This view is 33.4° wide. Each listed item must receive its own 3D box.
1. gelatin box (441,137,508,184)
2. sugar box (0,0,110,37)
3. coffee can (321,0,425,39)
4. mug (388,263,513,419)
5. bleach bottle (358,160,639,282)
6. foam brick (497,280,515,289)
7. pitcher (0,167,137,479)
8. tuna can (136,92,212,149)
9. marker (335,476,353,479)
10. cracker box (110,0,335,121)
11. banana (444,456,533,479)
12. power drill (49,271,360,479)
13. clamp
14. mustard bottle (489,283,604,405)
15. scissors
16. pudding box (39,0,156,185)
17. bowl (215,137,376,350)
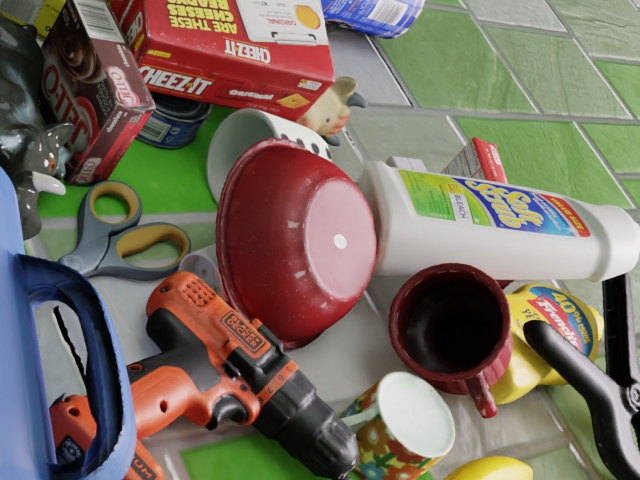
[{"bbox_3d":[0.137,-0.040,0.999,0.030,0.089,0.073,18,43,-29],"label":"gelatin box"},{"bbox_3d":[-0.216,-0.238,0.921,0.093,0.048,0.176,26,36,-20],"label":"sugar box"},{"bbox_3d":[0.029,-0.276,1.127,0.140,0.103,0.103,6,50,-38],"label":"coffee can"},{"bbox_3d":[0.111,0.084,0.831,0.117,0.093,0.081,66,6,25],"label":"mug"},{"bbox_3d":[0.160,-0.010,0.885,0.250,0.068,0.102,3,37,-12],"label":"bleach bottle"},{"bbox_3d":[0.146,0.015,0.963,0.051,0.078,0.053,19,43,-30],"label":"foam brick"},{"bbox_3d":[-0.200,0.059,0.567,0.149,0.145,0.243,16,41,-34],"label":"pitcher"},{"bbox_3d":[-0.133,-0.118,0.884,0.086,0.034,0.086,24,41,-22],"label":"tuna can"},{"bbox_3d":[0.021,0.210,0.707,0.020,0.020,0.121,18,43,-28],"label":"marker"},{"bbox_3d":[-0.088,-0.213,0.880,0.163,0.072,0.214,8,58,-30],"label":"cracker box"},{"bbox_3d":[0.104,0.207,0.774,0.069,0.037,0.197,57,37,-10],"label":"banana"},{"bbox_3d":[-0.076,0.120,0.682,0.184,0.057,0.187,42,34,6],"label":"power drill"},{"bbox_3d":[0.263,0.129,0.931,0.164,0.036,0.210,-33,97,-44],"label":"clamp"},{"bbox_3d":[0.196,0.086,0.953,0.191,0.058,0.096,-5,57,-44],"label":"mustard bottle"},{"bbox_3d":[-0.176,0.004,0.740,0.201,0.016,0.096,-11,60,-47],"label":"scissors"},{"bbox_3d":[-0.173,-0.111,0.795,0.039,0.090,0.113,3,51,-42],"label":"pudding box"},{"bbox_3d":[-0.005,0.001,0.795,0.161,0.055,0.162,8,80,-52],"label":"bowl"}]
